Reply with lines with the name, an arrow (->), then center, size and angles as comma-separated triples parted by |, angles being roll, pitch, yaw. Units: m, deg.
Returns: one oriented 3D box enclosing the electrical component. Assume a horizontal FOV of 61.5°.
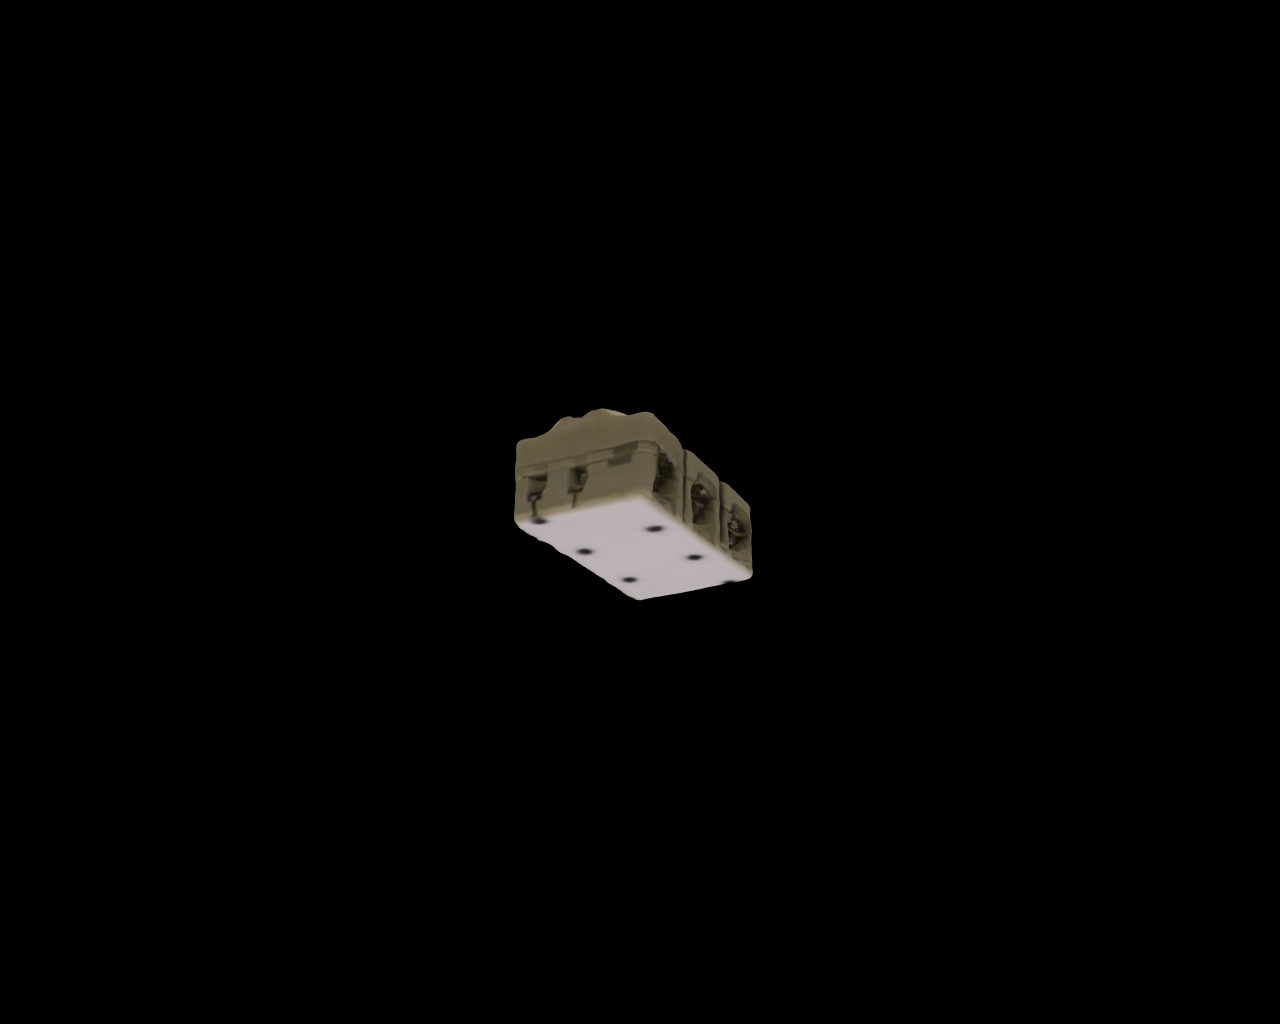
electrical component -> 0.001, -0.003, 0.650 | 0.089, 0.062, 0.150 | -12, -27, 25
